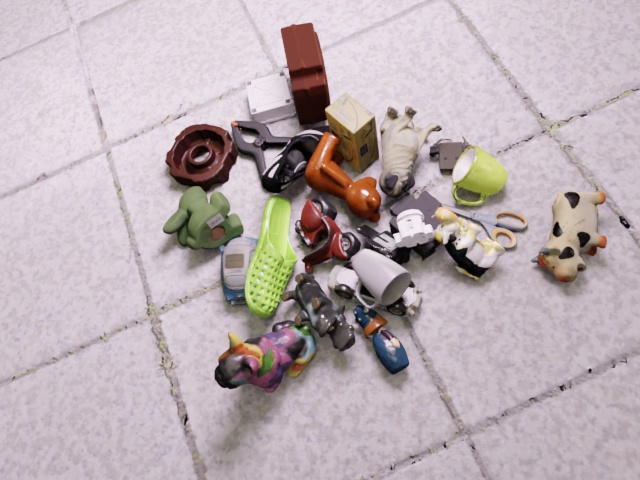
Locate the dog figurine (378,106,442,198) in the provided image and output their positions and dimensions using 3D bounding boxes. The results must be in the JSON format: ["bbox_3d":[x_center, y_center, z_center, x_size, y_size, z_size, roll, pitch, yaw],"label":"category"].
[{"bbox_3d":[0.168,-0.192,1.224,0.121,0.172,0.190,26,90,-11],"label":"dog figurine"}]

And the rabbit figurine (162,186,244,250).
[{"bbox_3d":[-0.280,-0.051,1.254,0.159,0.121,0.170,-43,48,-1],"label":"rabbit figurine"}]

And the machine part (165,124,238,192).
[{"bbox_3d":[-0.293,-0.206,1.337,0.179,0.056,0.179,-4,65,9],"label":"machine part"}]

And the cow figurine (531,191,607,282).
[{"bbox_3d":[0.504,-0.008,1.089,0.127,0.085,0.195,9,71,8],"label":"cow figurine"}]

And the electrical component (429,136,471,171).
[{"bbox_3d":[0.303,-0.198,1.232,0.102,0.045,0.078,-7,94,10],"label":"electrical component"}]

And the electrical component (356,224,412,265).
[{"bbox_3d":[0.128,0.015,1.149,0.119,0.047,0.075,29,40,33],"label":"electrical component"}]

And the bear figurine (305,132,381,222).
[{"bbox_3d":[0.068,-0.134,1.202,0.196,0.120,0.132,26,76,19],"label":"bear figurine"}]

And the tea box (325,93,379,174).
[{"bbox_3d":[0.077,-0.239,1.220,0.068,0.169,0.098,-42,64,-8],"label":"tea box"}]

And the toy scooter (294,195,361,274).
[{"bbox_3d":[-0.002,-0.004,1.185,0.135,0.075,0.184,-44,56,13],"label":"toy scooter"}]

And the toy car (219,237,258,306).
[{"bbox_3d":[-0.175,0.057,1.175,0.109,0.102,0.161,-2,65,11],"label":"toy car"}]

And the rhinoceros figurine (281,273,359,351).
[{"bbox_3d":[0.002,0.149,1.106,0.073,0.112,0.190,-52,51,14],"label":"rhinoceros figurine"}]

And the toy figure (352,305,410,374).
[{"bbox_3d":[0.120,0.195,1.083,0.064,0.057,0.154,-40,67,18],"label":"toy figure"}]

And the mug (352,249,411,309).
[{"bbox_3d":[0.111,0.076,1.074,0.107,0.080,0.109,45,111,36],"label":"mug"}]

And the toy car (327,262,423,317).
[{"bbox_3d":[0.115,0.104,1.127,0.202,0.056,0.073,16,64,16],"label":"toy car"}]

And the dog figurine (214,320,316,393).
[{"bbox_3d":[-0.105,0.216,1.030,0.191,0.219,0.108,-36,69,-5],"label":"dog figurine"}]

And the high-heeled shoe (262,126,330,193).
[{"bbox_3d":[-0.036,-0.196,1.225,0.249,0.145,0.086,-43,102,-10],"label":"high-heeled shoe"}]

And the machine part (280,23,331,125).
[{"bbox_3d":[-0.032,-0.397,1.291,0.087,0.201,0.201,-12,65,2],"label":"machine part"}]

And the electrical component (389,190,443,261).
[{"bbox_3d":[0.217,-0.039,1.169,0.115,0.058,0.134,-42,67,-11],"label":"electrical component"}]

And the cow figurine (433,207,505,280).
[{"bbox_3d":[0.286,0.007,1.098,0.167,0.068,0.098,34,97,-13],"label":"cow figurine"}]
